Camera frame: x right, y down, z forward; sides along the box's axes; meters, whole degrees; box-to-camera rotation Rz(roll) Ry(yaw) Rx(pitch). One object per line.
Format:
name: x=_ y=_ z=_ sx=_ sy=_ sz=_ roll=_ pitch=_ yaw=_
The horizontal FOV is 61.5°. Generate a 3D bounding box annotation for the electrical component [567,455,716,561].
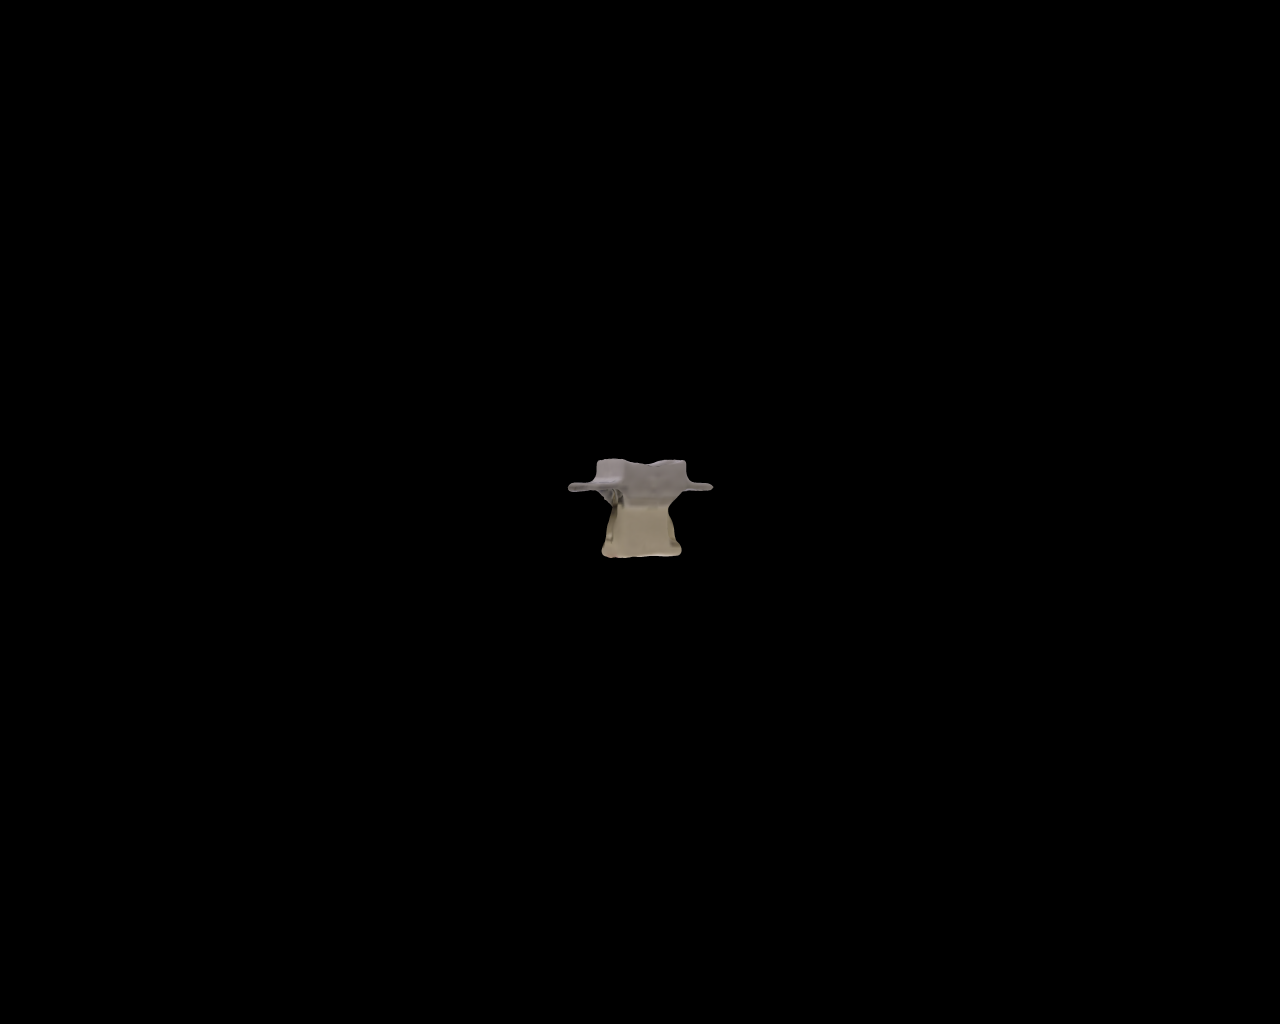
electrical component: x=0.001 y=-0.003 z=0.650 sx=0.081 sy=0.063 sz=0.042 roll=0 pitch=0 yaw=-25
